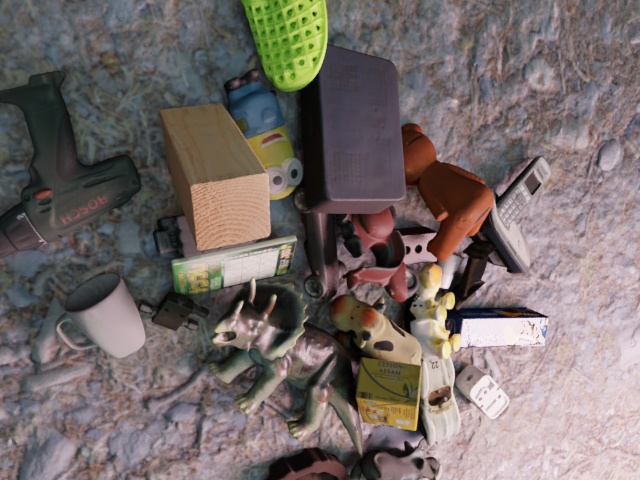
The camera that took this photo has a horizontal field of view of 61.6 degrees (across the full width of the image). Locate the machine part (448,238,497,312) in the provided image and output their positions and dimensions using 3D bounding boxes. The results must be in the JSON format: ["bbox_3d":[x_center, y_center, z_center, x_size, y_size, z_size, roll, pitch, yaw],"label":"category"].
[{"bbox_3d":[0.264,0.063,0.941,0.084,0.039,0.138,-21,135,-32],"label":"machine part"}]

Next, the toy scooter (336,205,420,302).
[{"bbox_3d":[0.075,0.015,0.824,0.135,0.075,0.184,-14,77,-41],"label":"toy scooter"}]

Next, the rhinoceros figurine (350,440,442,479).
[{"bbox_3d":[0.143,0.419,0.980,0.190,0.073,0.112,22,96,-37],"label":"rhinoceros figurine"}]

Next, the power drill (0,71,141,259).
[{"bbox_3d":[-0.361,-0.097,0.675,0.232,0.086,0.207,-21,105,-17],"label":"power drill"}]

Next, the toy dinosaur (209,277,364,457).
[{"bbox_3d":[-0.025,0.199,0.854,0.404,0.131,0.192,36,92,-32],"label":"toy dinosaur"}]

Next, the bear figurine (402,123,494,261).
[{"bbox_3d":[0.173,-0.084,0.861,0.120,0.196,0.131,-39,159,-33],"label":"bear figurine"}]

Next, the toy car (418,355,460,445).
[{"bbox_3d":[0.216,0.292,0.996,0.073,0.056,0.201,-16,107,-17],"label":"toy car"}]

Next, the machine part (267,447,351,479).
[{"bbox_3d":[-0.025,0.454,0.945,0.179,0.056,0.179,-5,103,-20],"label":"machine part"}]

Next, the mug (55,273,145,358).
[{"bbox_3d":[-0.301,0.118,0.749,0.109,0.081,0.107,-33,121,-15],"label":"mug"}]

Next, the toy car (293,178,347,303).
[{"bbox_3d":[-0.002,-0.003,0.834,0.053,0.089,0.202,3,109,25],"label":"toy car"}]

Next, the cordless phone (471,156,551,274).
[{"bbox_3d":[0.359,-0.047,0.957,0.184,0.089,0.146,-45,113,-10],"label":"cordless phone"}]

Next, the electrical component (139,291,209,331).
[{"bbox_3d":[-0.216,0.103,0.792,0.094,0.021,0.063,26,126,-22],"label":"electrical component"}]

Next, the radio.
[{"bbox_3d":[0.046,-0.154,0.774,0.131,0.073,0.229,2,78,-23],"label":"radio"}]

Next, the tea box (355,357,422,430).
[{"bbox_3d":[0.114,0.254,0.877,0.098,0.169,0.068,6,59,10],"label":"tea box"}]

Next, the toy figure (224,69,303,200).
[{"bbox_3d":[-0.081,-0.146,0.769,0.082,0.089,0.180,-22,101,2],"label":"toy figure"}]

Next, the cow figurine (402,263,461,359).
[{"bbox_3d":[0.180,0.120,0.931,0.068,0.098,0.167,-24,106,-47],"label":"cow figurine"}]

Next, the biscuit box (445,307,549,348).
[{"bbox_3d":[0.326,0.162,1.003,0.203,0.063,0.059,2,101,-21],"label":"biscuit box"}]

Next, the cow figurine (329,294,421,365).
[{"bbox_3d":[0.091,0.155,0.872,0.194,0.127,0.085,39,67,-25],"label":"cow figurine"}]

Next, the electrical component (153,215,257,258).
[{"bbox_3d":[-0.162,-0.013,0.747,0.134,0.115,0.058,-12,94,-18],"label":"electrical component"}]
